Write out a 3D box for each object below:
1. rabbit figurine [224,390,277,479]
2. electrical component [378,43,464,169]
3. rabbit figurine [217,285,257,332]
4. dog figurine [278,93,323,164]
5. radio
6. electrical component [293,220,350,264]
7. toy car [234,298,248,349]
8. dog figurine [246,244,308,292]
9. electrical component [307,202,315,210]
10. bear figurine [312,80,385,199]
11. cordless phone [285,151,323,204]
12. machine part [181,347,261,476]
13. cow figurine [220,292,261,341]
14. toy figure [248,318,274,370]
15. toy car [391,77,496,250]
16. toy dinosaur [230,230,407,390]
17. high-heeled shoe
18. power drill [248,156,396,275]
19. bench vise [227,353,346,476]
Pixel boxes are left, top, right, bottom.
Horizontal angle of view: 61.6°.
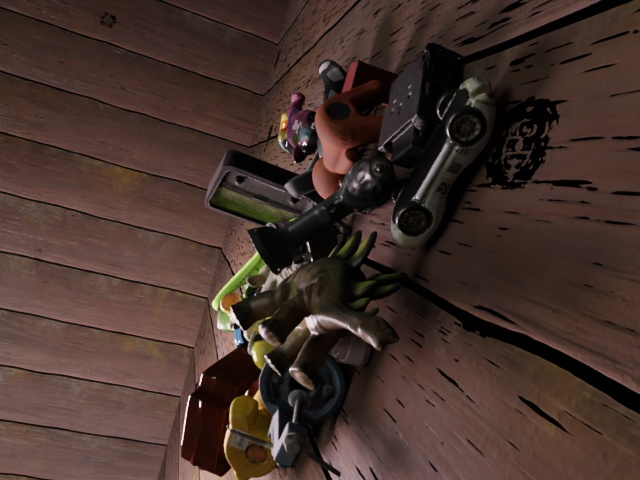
[{"bbox_3d":[-0.094,0.328,0.942,0.173,0.122,0.162,-75,-3,-68],"label":"rabbit figurine"},{"bbox_3d":[0.126,-0.160,0.682,0.115,0.058,0.134,139,144,-67],"label":"electrical component"},{"bbox_3d":[-0.172,0.145,1.315,0.159,0.121,0.170,149,134,-67],"label":"rabbit figurine"},{"bbox_3d":[-0.029,-0.218,1.197,0.191,0.108,0.219,121,156,-43],"label":"dog figurine"},{"bbox_3d":[-0.130,-0.104,1.211,0.131,0.229,0.073,-58,23,35],"label":"radio"},{"bbox_3d":[0.000,-0.002,0.913,0.045,0.102,0.078,-177,80,-81],"label":"electrical component"},{"bbox_3d":[-0.134,0.211,1.191,0.102,0.109,0.162,87,174,-56],"label":"toy car"},{"bbox_3d":[-0.044,0.047,1.042,0.190,0.121,0.172,-54,26,19],"label":"dog figurine"},{"bbox_3d":[-0.013,-0.052,1.134,0.094,0.021,0.063,128,152,-54],"label":"electrical component"},{"bbox_3d":[0.051,-0.138,0.866,0.195,0.132,0.120,83,168,-55],"label":"bear figurine"},{"bbox_3d":[0.007,-0.158,1.032,0.146,0.089,0.184,-52,-14,-87],"label":"cordless phone"},{"bbox_3d":[-0.168,0.325,1.027,0.201,0.087,0.201,-24,-53,-65],"label":"machine part"},{"bbox_3d":[-0.129,0.174,1.081,0.068,0.167,0.098,-44,-20,-27],"label":"cow figurine"},{"bbox_3d":[-0.051,0.139,0.902,0.180,0.082,0.089,-53,15,-25],"label":"toy figure"},{"bbox_3d":[0.132,-0.081,0.590,0.073,0.056,0.201,-87,19,-58],"label":"toy car"},{"bbox_3d":[-0.004,0.076,0.688,0.198,0.105,0.472,-35,11,-16],"label":"toy dinosaur"},{"bbox_3d":[0.017,-0.246,1.019,0.145,0.086,0.249,-44,41,9],"label":"high-heeled shoe"},{"bbox_3d":[0.007,-0.040,0.723,0.207,0.086,0.232,-38,-2,7],"label":"power drill"},{"bbox_3d":[-0.038,0.237,0.743,0.223,0.129,0.241,-62,5,11],"label":"bench vise"}]
